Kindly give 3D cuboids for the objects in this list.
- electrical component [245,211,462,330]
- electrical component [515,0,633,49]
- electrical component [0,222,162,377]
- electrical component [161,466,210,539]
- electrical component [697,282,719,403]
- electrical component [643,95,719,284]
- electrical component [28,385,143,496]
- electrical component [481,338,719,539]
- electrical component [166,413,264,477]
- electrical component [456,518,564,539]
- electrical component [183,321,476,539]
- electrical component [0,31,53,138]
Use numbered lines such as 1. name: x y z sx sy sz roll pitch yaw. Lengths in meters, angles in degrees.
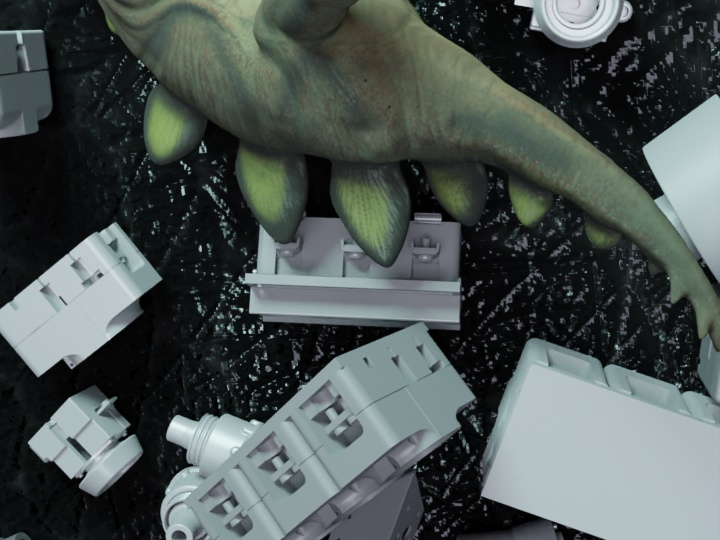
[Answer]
1. electrical component: 0.000 0.000 0.643 0.121 0.078 0.063 2 82 6
2. electrical component: 0.120 -0.148 0.599 0.066 0.055 0.048 11 104 4
3. electrical component: -0.175 0.022 0.677 0.089 0.050 0.055 -37 96 13
4. electrical component: -0.108 0.158 0.695 0.048 0.062 0.048 2 103 7
5. electrical component: 0.253 0.047 0.625 0.096 0.061 0.061 5 104 6
6. electrical component: 0.197 -0.035 0.592 0.060 0.108 0.108 -31 98 19
7. electrical component: -0.176 0.113 0.702 0.055 0.048 0.066 45 104 3
8. electrical component: 0.159 0.110 0.651 0.150 0.061 0.089 19 105 2
9. electrical component: -0.093 0.112 0.693 0.062 0.048 0.048 20 105 9
10. electrical component: 0.099 0.182 0.687 0.065 0.044 0.044 -18 100 6
11. electrical component: -0.015 0.105 0.607 0.150 0.089 0.061 -45 74 32
12. electrical component: -0.221 -0.108 0.630 0.054 0.095 0.059 -2 103 8
